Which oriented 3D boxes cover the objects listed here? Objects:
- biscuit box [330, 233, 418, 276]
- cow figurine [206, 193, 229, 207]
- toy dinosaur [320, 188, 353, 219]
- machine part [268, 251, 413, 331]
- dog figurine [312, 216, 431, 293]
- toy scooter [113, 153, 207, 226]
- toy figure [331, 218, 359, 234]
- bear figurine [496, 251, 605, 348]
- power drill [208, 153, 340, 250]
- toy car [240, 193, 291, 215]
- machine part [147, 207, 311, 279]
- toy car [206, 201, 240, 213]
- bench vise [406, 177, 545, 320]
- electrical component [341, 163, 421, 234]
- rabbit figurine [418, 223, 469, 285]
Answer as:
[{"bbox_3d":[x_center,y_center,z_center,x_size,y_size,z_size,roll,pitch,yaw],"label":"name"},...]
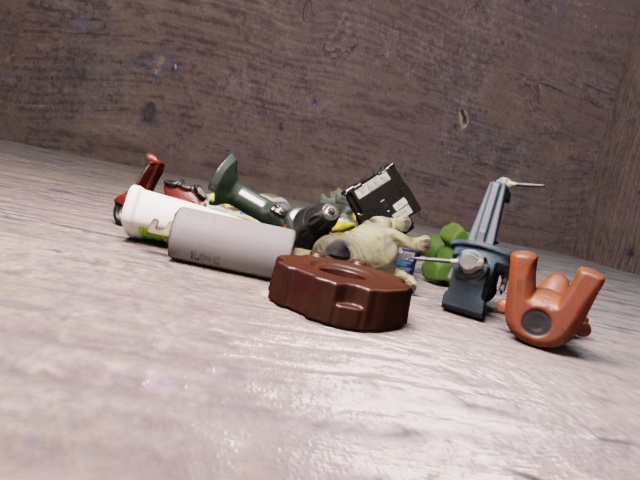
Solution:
[{"bbox_3d":[0.080,0.029,1.008,0.203,0.059,0.063,10,6,-20],"label":"biscuit box"},{"bbox_3d":[-0.236,-0.077,1.322,0.098,0.068,0.167,10,2,41],"label":"cow figurine"},{"bbox_3d":[0.108,-0.062,1.425,0.192,0.131,0.405,5,3,-23],"label":"toy dinosaur"},{"bbox_3d":[0.026,0.060,0.667,0.179,0.056,0.179,12,8,-2],"label":"machine part"},{"bbox_3d":[0.057,0.009,0.875,0.190,0.121,0.172,8,7,-25],"label":"dog figurine"},{"bbox_3d":[-0.268,-0.075,0.931,0.184,0.135,0.075,15,5,10],"label":"toy scooter"},{"bbox_3d":[-0.003,-0.003,1.055,0.180,0.089,0.082,1,18,-18],"label":"toy figure"},{"bbox_3d":[0.329,0.080,0.757,0.120,0.131,0.196,19,15,30],"label":"bear figurine"},{"bbox_3d":[-0.079,-0.056,0.889,0.207,0.086,0.232,27,-21,-3],"label":"power drill"},{"bbox_3d":[-0.114,-0.047,1.122,0.109,0.102,0.161,16,5,35],"label":"toy car"},{"bbox_3d":[-0.122,0.006,0.760,0.243,0.079,0.079,12,7,-3],"label":"machine part"},{"bbox_3d":[-0.215,-0.058,1.220,0.201,0.056,0.074,7,8,-40],"label":"toy car"},{"bbox_3d":[0.258,0.005,0.849,0.129,0.240,0.223,13,-10,37],"label":"bench vise"},{"bbox_3d":[0.121,-0.063,1.023,0.115,0.134,0.058,-30,9,2],"label":"electrical component"},{"bbox_3d":[0.275,0.027,1.110,0.159,0.121,0.170,17,7,-19],"label":"rabbit figurine"}]
